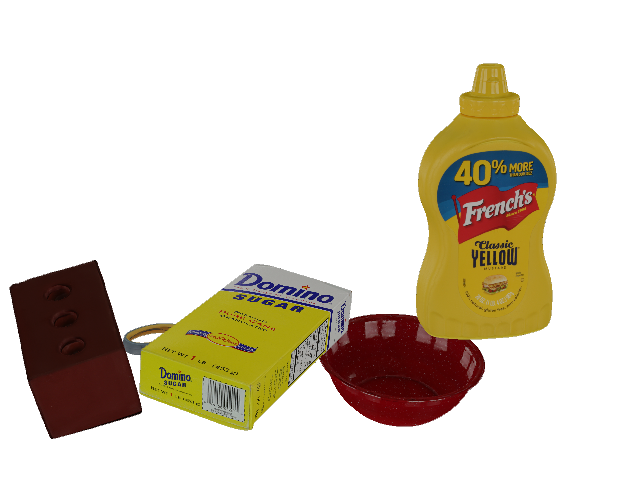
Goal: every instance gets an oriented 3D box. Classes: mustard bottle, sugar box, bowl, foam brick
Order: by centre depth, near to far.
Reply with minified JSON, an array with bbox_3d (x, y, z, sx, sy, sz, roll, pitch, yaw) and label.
[{"bbox_3d":[-0.136,0.060,0.591,0.053,0.051,0.078,-17,43,-13],"label":"foam brick"},{"bbox_3d":[0.117,-0.028,0.753,0.096,0.192,0.058,-3,16,-6],"label":"mustard bottle"},{"bbox_3d":[-0.052,0.075,0.823,0.093,0.048,0.176,16,29,20],"label":"sugar box"},{"bbox_3d":[0.077,0.133,1.041,0.162,0.055,0.162,3,25,-1],"label":"bowl"}]

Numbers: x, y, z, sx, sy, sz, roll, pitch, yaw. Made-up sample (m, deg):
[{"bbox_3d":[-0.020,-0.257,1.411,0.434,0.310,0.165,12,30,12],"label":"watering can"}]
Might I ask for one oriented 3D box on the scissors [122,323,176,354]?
[{"bbox_3d":[-0.110,0.106,1.149,0.201,0.016,0.096,-6,30,-22],"label":"scissors"}]
